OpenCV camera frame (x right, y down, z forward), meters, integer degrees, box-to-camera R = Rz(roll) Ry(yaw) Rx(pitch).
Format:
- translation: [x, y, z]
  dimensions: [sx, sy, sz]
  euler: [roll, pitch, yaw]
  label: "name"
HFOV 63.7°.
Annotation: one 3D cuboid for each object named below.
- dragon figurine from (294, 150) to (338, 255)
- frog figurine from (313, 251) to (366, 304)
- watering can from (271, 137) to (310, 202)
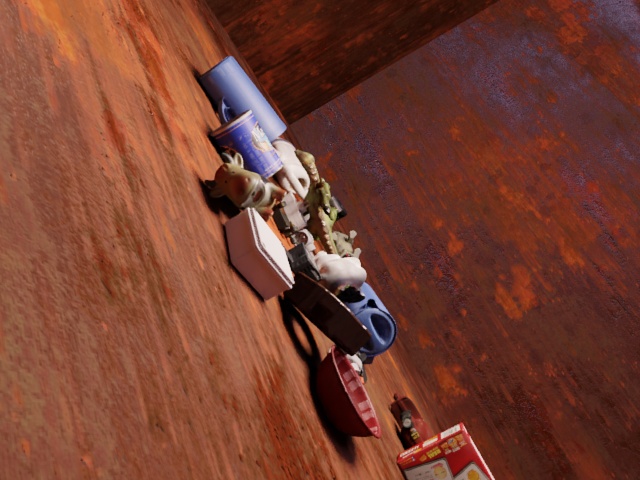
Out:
- translation: [0.005, -0.077, 1.537]
  dimensions: [0.241, 0.122, 0.413]
  euler: [88, -17, -80]
  label: "dragon figurine"
- translation: [0.038, 0.077, 1.296]
  dimensions: [0.120, 0.138, 0.163]
  euler: [80, -11, -53]
  label: "frog figurine"
- translation: [-0.116, -0.253, 1.684]
  dimensions: [0.341, 0.104, 0.229]
  euler: [52, 9, -53]
  label: "watering can"
